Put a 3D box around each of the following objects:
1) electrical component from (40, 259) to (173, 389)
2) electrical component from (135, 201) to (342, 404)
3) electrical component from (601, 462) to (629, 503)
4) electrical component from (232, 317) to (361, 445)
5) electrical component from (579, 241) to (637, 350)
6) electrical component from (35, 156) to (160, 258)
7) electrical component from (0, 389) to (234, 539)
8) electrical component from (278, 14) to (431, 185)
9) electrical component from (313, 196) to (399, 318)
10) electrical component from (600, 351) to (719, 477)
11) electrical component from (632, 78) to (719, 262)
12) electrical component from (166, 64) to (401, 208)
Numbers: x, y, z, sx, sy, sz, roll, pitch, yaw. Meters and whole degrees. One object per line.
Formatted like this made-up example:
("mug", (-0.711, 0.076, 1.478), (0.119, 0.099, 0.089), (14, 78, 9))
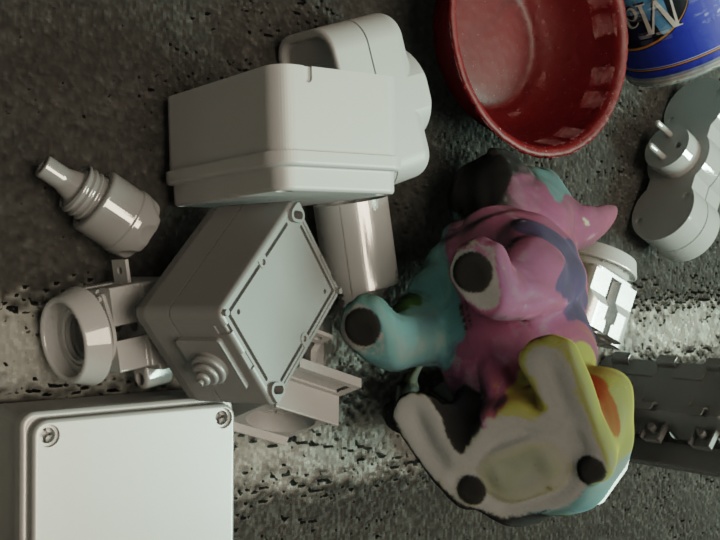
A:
("electrical component", (-0.122, 0.029, 0.527), (0.055, 0.048, 0.066), (-12, 99, -45))
("electrical component", (-0.062, 0.020, 0.516), (0.096, 0.061, 0.061), (-61, 137, -41))
("electrical component", (0.141, 0.119, 0.730), (0.080, 0.051, 0.080), (-1, 92, -38))
("electrical component", (-0.041, 0.054, 0.576), (0.042, 0.081, 0.063), (24, 54, -36))
("electrical component", (0.155, 0.014, 0.735), (0.078, 0.058, 0.057), (28, 77, -35))
("electrical component", (-0.130, -0.034, 0.525), (0.061, 0.035, 0.035), (36, 70, -30))
("electrical component", (-0.120, 0.116, 0.523), (0.109, 0.056, 0.108), (0, 91, -38))
("electrical component", (0.000, -0.094, 0.613), (0.059, 0.054, 0.095), (-23, 105, -35))
("electrical component", (0.000, 0.000, 0.622), (0.043, 0.043, 0.081), (-14, 100, -37))
("electrical component", (0.221, 0.096, 0.747), (0.063, 0.121, 0.078), (46, 64, -26))
("electrical component", (0.237, -0.083, 0.799), (0.074, 0.052, 0.138), (32, 72, -34))
("electrical component", (-0.041, -0.063, 0.544), (0.078, 0.113, 0.057), (-1, 89, -38))
